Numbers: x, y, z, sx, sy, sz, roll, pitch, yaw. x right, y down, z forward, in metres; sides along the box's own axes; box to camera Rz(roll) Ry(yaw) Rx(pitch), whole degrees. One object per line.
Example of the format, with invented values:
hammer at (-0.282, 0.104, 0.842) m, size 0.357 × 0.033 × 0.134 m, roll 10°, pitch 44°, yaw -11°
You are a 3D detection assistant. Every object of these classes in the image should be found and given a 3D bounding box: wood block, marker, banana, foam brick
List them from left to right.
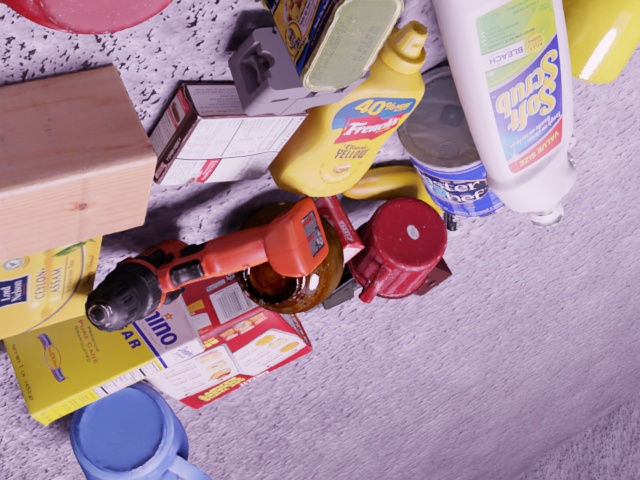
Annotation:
wood block at (-0.229, -0.042, 0.739) m, size 0.205 × 0.090 × 0.091 m, roll -16°, pitch 153°, yaw -25°
banana at (0.096, -0.050, 1.136) m, size 0.070 × 0.037 × 0.197 m, roll -37°, pitch 155°, yaw 20°
foam brick at (0.117, 0.030, 1.306) m, size 0.053 × 0.051 × 0.078 m, roll -36°, pitch 155°, yaw 18°
marker at (0.156, -0.036, 1.251) m, size 0.020 × 0.020 × 0.121 m, roll -25°, pitch 157°, yaw -5°

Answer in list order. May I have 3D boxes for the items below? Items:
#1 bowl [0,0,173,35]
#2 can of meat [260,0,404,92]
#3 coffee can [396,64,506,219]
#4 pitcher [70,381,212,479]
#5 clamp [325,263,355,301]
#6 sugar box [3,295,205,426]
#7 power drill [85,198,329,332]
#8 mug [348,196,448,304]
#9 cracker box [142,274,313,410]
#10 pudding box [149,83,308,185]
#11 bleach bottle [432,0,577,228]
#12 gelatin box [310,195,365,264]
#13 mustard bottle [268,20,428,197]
bowl at (-0.127, -0.171, 0.623) m, size 0.162 × 0.055 × 0.162 m, roll -22°, pitch 157°, yaw -10°
can of meat at (0.007, -0.165, 0.736) m, size 0.057 × 0.084 × 0.102 m, roll -8°, pitch 150°, yaw -28°
coffee can at (0.136, -0.090, 1.011) m, size 0.103 × 0.103 × 0.140 m, roll -30°, pitch 157°, yaw 6°
pitcher at (-0.207, 0.233, 1.210) m, size 0.149 × 0.145 × 0.243 m, roll -14°, pitch 166°, yaw -10°
clamp at (0.058, 0.011, 1.221) m, size 0.171 × 0.039 × 0.120 m, roll -28°, pitch 163°, yaw -11°
sugar box at (-0.213, 0.102, 1.054) m, size 0.176 × 0.093 × 0.048 m, roll -26°, pitch 157°, yaw -4°
power drill at (-0.096, 0.022, 0.929) m, size 0.188 × 0.057 × 0.184 m, roll -14°, pitch -168°, yaw 16°
mug at (0.075, 0.015, 1.091) m, size 0.117 × 0.093 × 0.082 m, roll -53°, pitch 178°, yaw -23°
cracker box at (-0.115, 0.110, 1.201) m, size 0.164 × 0.072 × 0.213 m, roll -27°, pitch 158°, yaw 3°
pudding box at (-0.078, -0.087, 0.873) m, size 0.113 × 0.039 × 0.090 m, roll -9°, pitch 150°, yaw -41°
bleach bottle at (0.168, -0.118, 0.877) m, size 0.102 × 0.068 × 0.251 m, roll -26°, pitch 124°, yaw -3°
gelatin box at (-0.007, 0.001, 1.086) m, size 0.089 × 0.073 × 0.030 m, roll -41°, pitch 153°, yaw 30°
mustard bottle at (0.034, -0.114, 0.909) m, size 0.096 × 0.058 × 0.192 m, roll -3°, pitch 147°, yaw -35°
